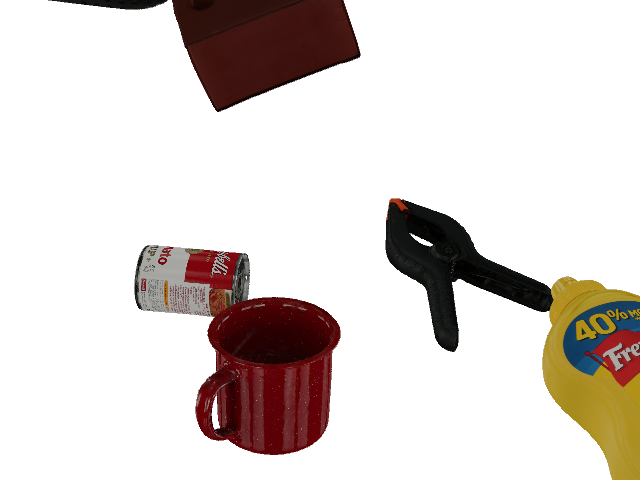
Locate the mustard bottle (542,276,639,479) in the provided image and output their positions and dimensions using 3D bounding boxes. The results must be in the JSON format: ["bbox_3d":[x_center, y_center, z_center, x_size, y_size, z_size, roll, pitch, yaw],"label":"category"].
[{"bbox_3d":[0.184,0.081,0.619,0.096,0.058,0.192,-13,35,-11],"label":"mustard bottle"}]

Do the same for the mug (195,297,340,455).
[{"bbox_3d":[-0.041,0.102,0.756,0.093,0.081,0.117,22,34,34],"label":"mug"}]

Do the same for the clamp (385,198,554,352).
[{"bbox_3d":[0.121,0.021,0.935,0.120,0.039,0.171,-8,46,-26],"label":"clamp"}]

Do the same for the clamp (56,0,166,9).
[{"bbox_3d":[-0.086,-0.201,0.696,0.210,0.164,0.036,-32,-15,-10],"label":"clamp"}]

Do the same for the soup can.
[{"bbox_3d":[-0.127,0.042,1.066,0.102,0.068,0.068,5,1,8],"label":"soup can"}]

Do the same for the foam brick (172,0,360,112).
[{"bbox_3d":[-0.028,-0.109,0.516,0.078,0.053,0.051,-21,-32,5],"label":"foam brick"}]
